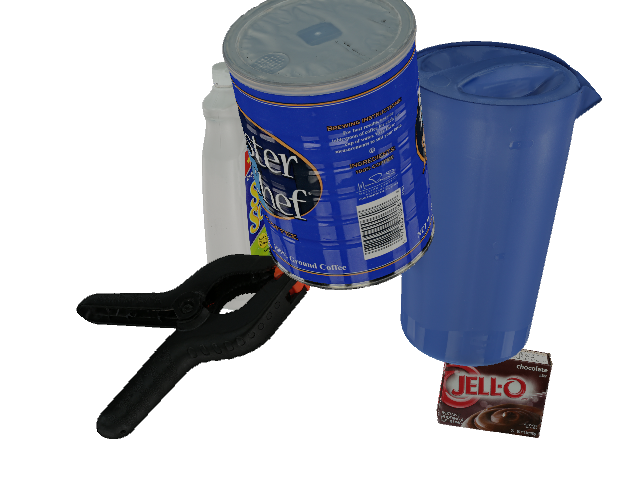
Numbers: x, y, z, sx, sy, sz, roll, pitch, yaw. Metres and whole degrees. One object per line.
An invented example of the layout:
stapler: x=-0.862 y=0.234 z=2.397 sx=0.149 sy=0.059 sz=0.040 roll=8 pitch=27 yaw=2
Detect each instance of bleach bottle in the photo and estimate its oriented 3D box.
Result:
bleach bottle: x=-0.087 y=-0.059 z=1.115 sx=0.068 sy=0.251 sz=0.102 roll=9 pitch=28 yaw=29

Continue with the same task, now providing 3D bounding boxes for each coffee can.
coffee can: x=0.009 y=-0.057 z=0.602 sx=0.103 sy=0.140 sz=0.103 roll=-6 pitch=40 yaw=5

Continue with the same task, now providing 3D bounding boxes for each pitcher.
pitcher: x=0.113 y=-0.026 z=0.840 sx=0.149 sy=0.243 sz=0.144 roll=24 pitch=36 yaw=34

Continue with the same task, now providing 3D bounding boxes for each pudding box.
pudding box: x=0.188 y=0.159 z=1.156 sx=0.113 sy=0.090 sz=0.039 roll=7 pitch=22 yaw=4

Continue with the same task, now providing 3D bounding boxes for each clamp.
clamp: x=-0.088 y=0.065 z=0.726 sx=0.171 sy=0.120 sz=0.039 roll=-20 pitch=-36 yaw=11
